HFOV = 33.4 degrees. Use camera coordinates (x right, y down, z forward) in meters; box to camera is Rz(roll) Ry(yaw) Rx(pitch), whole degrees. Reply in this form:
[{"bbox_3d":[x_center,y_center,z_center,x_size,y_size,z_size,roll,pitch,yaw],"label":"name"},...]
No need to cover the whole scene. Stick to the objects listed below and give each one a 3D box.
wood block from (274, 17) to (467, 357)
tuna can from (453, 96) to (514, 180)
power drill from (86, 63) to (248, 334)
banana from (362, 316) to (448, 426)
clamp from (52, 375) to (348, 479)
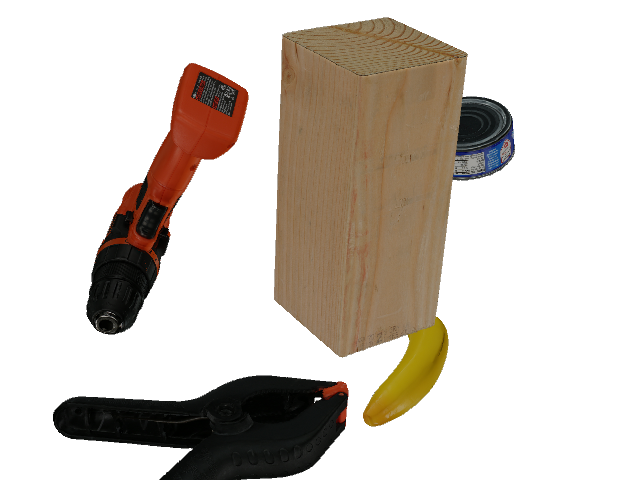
[{"bbox_3d":[0.030,-0.037,0.737,0.090,0.206,0.091,-16,34,-30],"label":"wood block"},{"bbox_3d":[0.131,-0.093,0.958,0.086,0.034,0.086,-7,40,6],"label":"tuna can"},{"bbox_3d":[-0.127,-0.035,0.853,0.057,0.188,0.184,26,32,-16],"label":"power drill"},{"bbox_3d":[0.085,0.112,1.000,0.070,0.037,0.197,-22,18,18],"label":"banana"},{"bbox_3d":[-0.056,0.117,0.599,0.171,0.039,0.120,-8,35,-19],"label":"clamp"}]
